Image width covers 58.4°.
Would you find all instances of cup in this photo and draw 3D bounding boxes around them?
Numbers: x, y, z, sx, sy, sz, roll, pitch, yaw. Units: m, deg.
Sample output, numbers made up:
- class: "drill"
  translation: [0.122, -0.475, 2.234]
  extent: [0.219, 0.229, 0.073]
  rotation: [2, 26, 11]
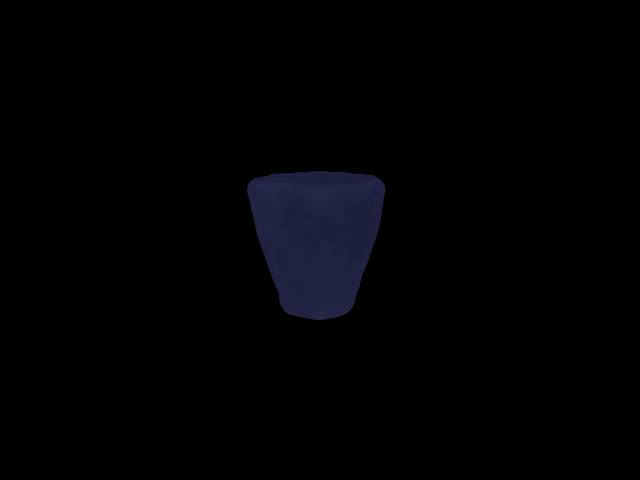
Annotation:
- class: "cup"
  translation: [0.004, 0.001, 0.400]
  extent: [0.091, 0.095, 0.118]
  rotation: [6, 13, 27]
